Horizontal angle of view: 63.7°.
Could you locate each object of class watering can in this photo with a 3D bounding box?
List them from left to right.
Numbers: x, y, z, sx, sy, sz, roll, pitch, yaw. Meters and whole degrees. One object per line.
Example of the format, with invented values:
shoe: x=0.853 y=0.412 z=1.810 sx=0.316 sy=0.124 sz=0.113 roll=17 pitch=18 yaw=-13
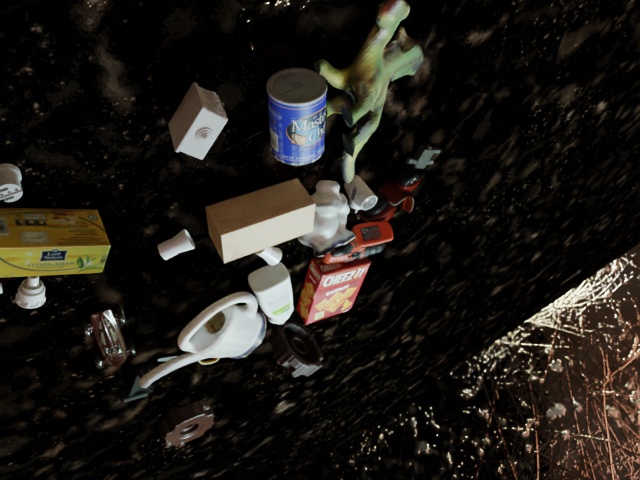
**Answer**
watering can: x=-0.274 y=0.254 z=1.290 sx=0.345 sy=0.106 sz=0.222 roll=-44 pitch=146 yaw=11

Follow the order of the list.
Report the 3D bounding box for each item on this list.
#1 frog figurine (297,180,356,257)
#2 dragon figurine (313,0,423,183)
frog figurine: x=0.004 y=-0.060 z=1.186 sx=0.138 sy=0.124 sz=0.157 roll=-18 pitch=107 yaw=-10
dragon figurine: x=0.116 y=-0.288 z=0.992 sx=0.244 sy=0.124 sz=0.402 roll=-38 pitch=156 yaw=-12
